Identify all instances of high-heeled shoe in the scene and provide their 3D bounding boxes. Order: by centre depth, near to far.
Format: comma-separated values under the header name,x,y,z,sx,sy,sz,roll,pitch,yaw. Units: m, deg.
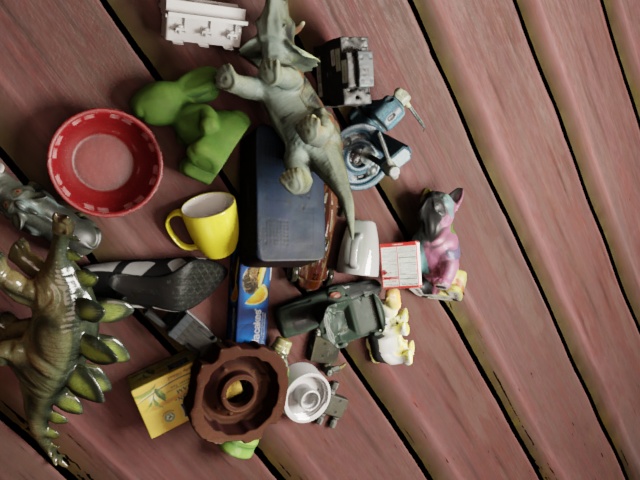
name,x,y,z,sx,sy,sz,roll,pitch,yaw
high-heeled shoe,-0.282,0.063,0.878,0.248,0.145,0.086,-7,107,-53

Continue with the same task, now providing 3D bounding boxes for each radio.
name,x,y,z,sx,sy,sz,roll,pitch,yaw
radio,-0.063,-0.069,0.913,0.131,0.073,0.229,4,78,-29

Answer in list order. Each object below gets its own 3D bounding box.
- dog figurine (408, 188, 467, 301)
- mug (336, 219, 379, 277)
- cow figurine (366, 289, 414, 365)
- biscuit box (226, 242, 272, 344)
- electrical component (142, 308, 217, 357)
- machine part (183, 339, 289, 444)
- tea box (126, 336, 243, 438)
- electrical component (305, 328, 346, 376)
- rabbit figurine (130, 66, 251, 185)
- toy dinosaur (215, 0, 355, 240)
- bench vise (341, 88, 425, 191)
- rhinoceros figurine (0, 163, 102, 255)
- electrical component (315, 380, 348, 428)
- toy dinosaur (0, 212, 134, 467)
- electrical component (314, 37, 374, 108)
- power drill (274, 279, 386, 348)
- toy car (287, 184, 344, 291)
name,x,y,z,sx,sy,sz,roll,pitch,yaw
dog figurine,0.244,0.002,1.099,0.191,0.109,0.219,32,66,-54
mug,0.072,0.013,1.021,0.109,0.081,0.107,19,76,-70
cow figurine,0.133,0.175,1.089,0.098,0.068,0.167,-8,109,18
biscuit box,-0.127,0.107,0.952,0.059,0.063,0.202,0,98,-27
electrical component,-0.235,0.138,0.897,0.048,0.075,0.119,-48,113,-11
machine part,-0.138,0.250,0.896,0.179,0.056,0.179,-4,99,-26
tea box,-0.230,0.247,0.920,0.170,0.068,0.098,-25,108,-22
electrical component,0.017,0.212,1.053,0.078,0.045,0.102,18,90,-30
rabbit figurine,-0.203,-0.195,0.837,0.170,0.121,0.159,33,79,-13
toy dinosaur,-0.028,-0.193,0.851,0.404,0.131,0.192,64,30,-3
bench vise,0.100,-0.165,0.934,0.224,0.241,0.128,-36,118,0
rhinoceros figurine,-0.405,-0.037,0.759,0.190,0.112,0.073,41,82,-35
electrical component,0.027,0.334,1.092,0.063,0.021,0.094,25,87,-28
toy dinosaur,-0.380,0.157,0.760,0.198,0.105,0.470,24,120,-4
electrical component,0.044,-0.288,0.933,0.058,0.134,0.114,-12,106,-24
power drill,0.042,0.120,0.962,0.232,0.207,0.086,-16,101,-16
toy car,-0.002,-0.003,1.005,0.089,0.053,0.202,12,94,-25
